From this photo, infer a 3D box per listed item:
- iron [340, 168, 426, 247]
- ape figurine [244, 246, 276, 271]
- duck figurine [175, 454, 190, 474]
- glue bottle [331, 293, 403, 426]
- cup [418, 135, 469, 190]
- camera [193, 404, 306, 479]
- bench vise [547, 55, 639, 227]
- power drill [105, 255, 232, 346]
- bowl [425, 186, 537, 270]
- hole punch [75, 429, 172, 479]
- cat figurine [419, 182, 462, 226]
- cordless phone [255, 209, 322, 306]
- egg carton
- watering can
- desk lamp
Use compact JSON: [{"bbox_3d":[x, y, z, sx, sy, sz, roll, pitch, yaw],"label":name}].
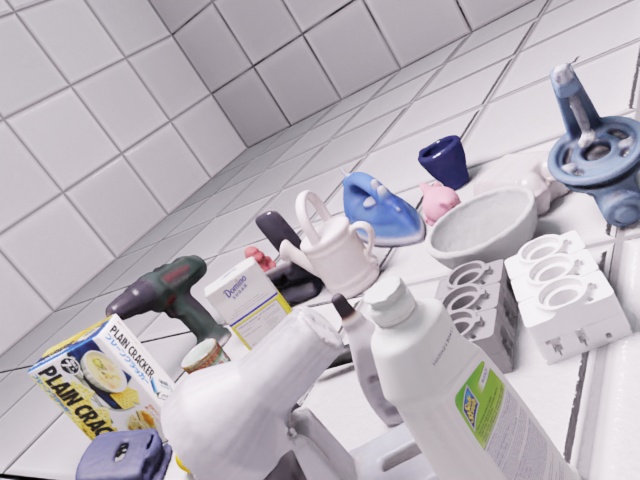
[{"bbox_3d":[0.112,-0.076,1.117,0.119,0.142,0.257,-36,18,-9],"label":"iron"},{"bbox_3d":[-0.137,0.055,1.288,0.076,0.092,0.078,-17,24,40],"label":"ape figurine"},{"bbox_3d":[-0.171,0.266,0.807,0.077,0.086,0.105,-12,27,48],"label":"duck figurine"},{"bbox_3d":[0.063,0.126,0.625,0.078,0.173,0.037,-24,20,26],"label":"glue bottle"},{"bbox_3d":[0.248,-0.147,1.146,0.092,0.095,0.117,-38,19,-15],"label":"cup"},{"bbox_3d":[-0.065,0.240,0.666,0.142,0.101,0.137,-18,23,39],"label":"camera"},{"bbox_3d":[0.342,-0.141,0.762,0.121,0.220,0.207,-31,18,8],"label":"bench vise"},{"bbox_3d":[-0.274,0.142,1.106,0.075,0.209,0.230,-19,23,37],"label":"power drill"},{"bbox_3d":[0.239,-0.002,0.817,0.167,0.075,0.167,-30,18,11],"label":"bowl"},{"bbox_3d":[-0.285,0.325,0.841,0.101,0.091,0.108,-30,18,10],"label":"hole punch"},{"bbox_3d":[0.204,-0.055,0.944,0.067,0.118,0.128,-26,19,22],"label":"cat figurine"},{"bbox_3d":[-0.086,0.034,1.100,0.147,0.185,0.094,-27,19,19],"label":"cordless phone"},{"bbox_3d":[0.320,-0.090,0.914,0.107,0.069,0.150,-39,19,-18],"label":"egg carton"},{"bbox_3d":[0.009,0.005,0.999,0.172,0.194,0.101,-31,18,9],"label":"watering can"},{"bbox_3d":[-0.014,0.178,0.555,0.203,0.214,0.118,-32,18,6],"label":"desk lamp"}]
